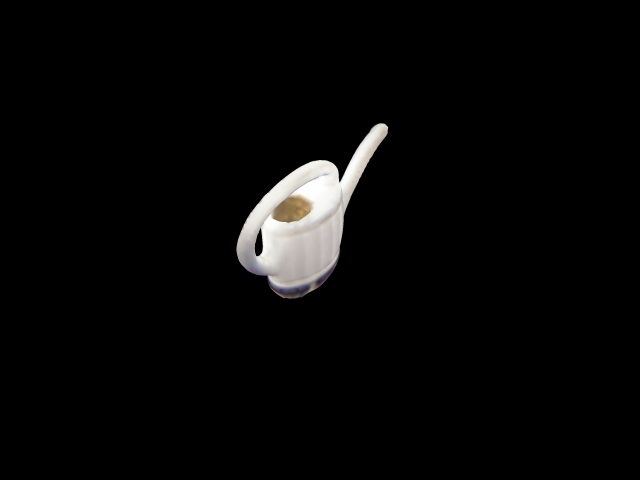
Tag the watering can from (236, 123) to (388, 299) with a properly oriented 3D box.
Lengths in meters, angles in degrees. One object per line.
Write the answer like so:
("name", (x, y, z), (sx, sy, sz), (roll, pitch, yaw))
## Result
("watering can", (0.003, -0.043, 0.850), (0.105, 0.219, 0.353), (31, 52, 29))
